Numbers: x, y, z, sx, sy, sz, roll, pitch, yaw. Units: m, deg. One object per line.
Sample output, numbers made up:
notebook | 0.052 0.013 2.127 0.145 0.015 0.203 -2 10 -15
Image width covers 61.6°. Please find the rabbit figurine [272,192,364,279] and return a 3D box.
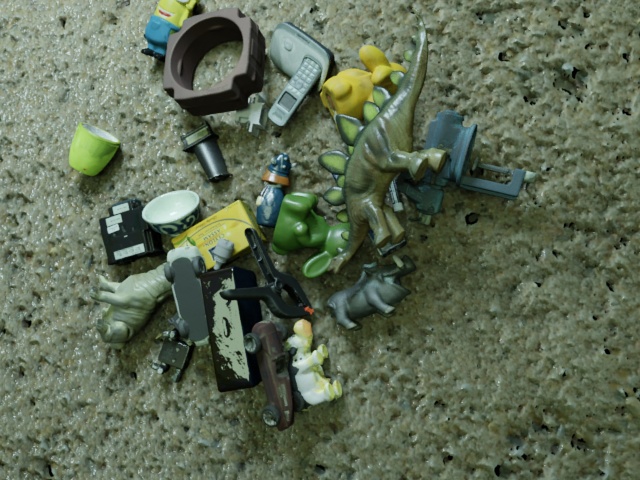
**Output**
rabbit figurine | -0.002 -0.003 1.050 0.170 0.121 0.159 18 93 4

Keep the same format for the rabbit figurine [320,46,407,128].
rabbit figurine | 0.096 -0.304 1.053 0.173 0.162 0.122 -20 68 -9

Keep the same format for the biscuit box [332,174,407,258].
biscuit box | 0.096 -0.066 1.062 0.059 0.063 0.202 -32 80 6

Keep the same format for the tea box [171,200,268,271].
tea box | -0.207 0.002 1.114 0.170 0.068 0.098 -31 80 6

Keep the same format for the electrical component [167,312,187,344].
electrical component | -0.249 0.152 1.120 0.119 0.047 0.075 -42 79 7

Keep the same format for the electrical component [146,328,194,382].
electrical component | -0.312 0.238 1.125 0.078 0.045 0.102 25 90 14

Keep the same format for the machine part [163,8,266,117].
machine part | -0.218 -0.367 1.122 0.202 0.087 0.201 -4 73 18

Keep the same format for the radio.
radio | -0.163 0.170 1.057 0.073 0.131 0.229 -11 83 11

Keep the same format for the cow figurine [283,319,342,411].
cow figurine | -0.031 0.245 1.059 0.098 0.068 0.167 -26 78 18

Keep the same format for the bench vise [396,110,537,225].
bench vise | 0.272 -0.119 1.005 0.241 0.129 0.223 16 91 16

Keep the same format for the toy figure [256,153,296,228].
toy figure | -0.095 -0.103 1.104 0.058 0.064 0.154 10 87 29

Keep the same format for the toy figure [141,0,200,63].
toy figure | -0.328 -0.480 1.178 0.082 0.089 0.180 23 100 -16

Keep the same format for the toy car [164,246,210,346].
toy car | -0.251 0.112 1.061 0.074 0.056 0.201 -12 96 4

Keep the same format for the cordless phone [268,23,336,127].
cordless phone | -0.067 -0.336 1.112 0.147 0.088 0.184 39 97 11

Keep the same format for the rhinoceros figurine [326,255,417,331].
rhinoceros figurine | 0.105 0.101 1.045 0.190 0.073 0.112 -32 69 9

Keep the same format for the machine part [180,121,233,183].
machine part | -0.243 -0.184 1.155 0.084 0.039 0.139 -31 78 -1

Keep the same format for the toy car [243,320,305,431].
toy car | -0.080 0.247 0.994 0.053 0.089 0.202 -18 85 34

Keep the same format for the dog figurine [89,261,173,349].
dog figurine | -0.361 0.137 1.126 0.191 0.121 0.172 -6 118 -6

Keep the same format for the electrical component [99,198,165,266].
electrical component | -0.408 -0.020 1.162 0.115 0.058 0.134 -14 82 8

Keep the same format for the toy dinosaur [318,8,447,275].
toy dinosaur | 0.109 -0.154 0.936 0.199 0.105 0.471 33 104 25
